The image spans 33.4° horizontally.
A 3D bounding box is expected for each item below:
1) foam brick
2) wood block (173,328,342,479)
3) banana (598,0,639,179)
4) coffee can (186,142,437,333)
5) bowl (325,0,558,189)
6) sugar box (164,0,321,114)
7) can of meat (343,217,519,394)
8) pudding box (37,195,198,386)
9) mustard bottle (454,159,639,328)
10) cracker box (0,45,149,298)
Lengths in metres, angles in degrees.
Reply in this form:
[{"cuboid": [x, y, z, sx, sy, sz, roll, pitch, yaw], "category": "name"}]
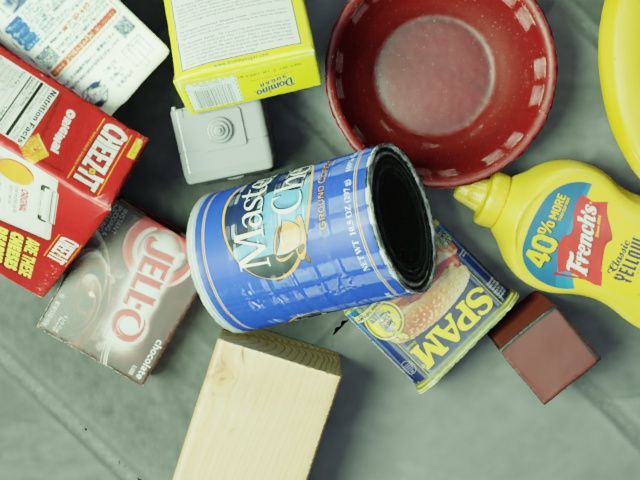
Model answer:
[{"cuboid": [0.158, 0.075, 0.768, 0.051, 0.078, 0.053, -40, 92, 4], "category": "foam brick"}, {"cuboid": [-0.059, 0.173, 0.773, 0.091, 0.090, 0.206, 18, 95, -1], "category": "wood block"}, {"cuboid": [0.235, -0.127, 0.768, 0.069, 0.037, 0.198, 2, 95, 1], "category": "banana"}, {"cuboid": [-0.005, 0.001, 0.726, 0.140, 0.102, 0.103, -14, 95, 26], "category": "coffee can"}, {"cuboid": [0.084, -0.119, 0.761, 0.162, 0.055, 0.162, 0, 95, 1], "category": "bowl"}, {"cuboid": [-0.061, -0.176, 0.724, 0.093, 0.048, 0.176, -12, 61, 2], "category": "sugar box"}, {"cuboid": [0.078, 0.045, 0.777, 0.084, 0.057, 0.102, 45, 94, -1], "category": "can of meat"}, {"cuboid": [-0.140, 0.036, 0.786, 0.090, 0.039, 0.113, 30, 95, -2], "category": "pudding box"}, {"cuboid": [0.188, -0.005, 0.769, 0.191, 0.058, 0.096, 21, 108, -1], "category": "mustard bottle"}, {"cuboid": [-0.239, -0.067, 0.700, 0.213, 0.164, 0.072, 32, 56, -14], "category": "cracker box"}]
